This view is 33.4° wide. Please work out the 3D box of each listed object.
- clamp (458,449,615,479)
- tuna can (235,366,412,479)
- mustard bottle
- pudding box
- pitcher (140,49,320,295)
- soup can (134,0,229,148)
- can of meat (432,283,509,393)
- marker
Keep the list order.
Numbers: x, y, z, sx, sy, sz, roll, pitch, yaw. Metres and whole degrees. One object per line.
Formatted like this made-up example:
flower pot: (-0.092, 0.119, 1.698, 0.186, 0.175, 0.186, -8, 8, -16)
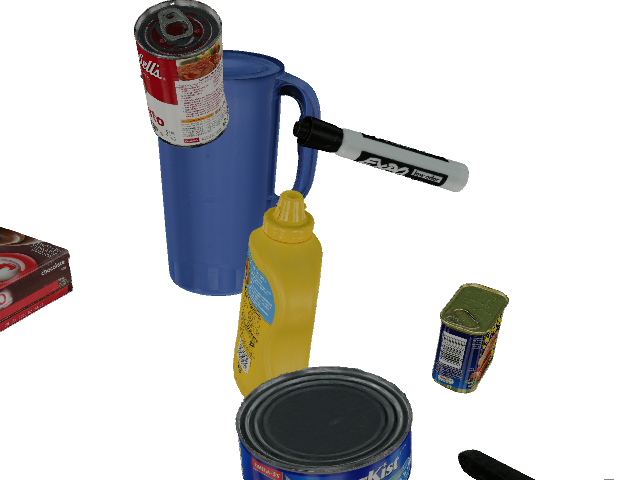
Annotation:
clamp: (0.194, 0.239, 0.860, 0.210, 0.036, 0.164, 1, 34, 24)
tuna can: (0.002, 0.099, 0.522, 0.086, 0.034, 0.086, -3, 26, 1)
mustard bottle: (-0.035, 0.046, 0.890, 0.058, 0.192, 0.096, -3, 32, -19)
pudding box: (-0.246, 0.025, 0.750, 0.114, 0.039, 0.089, 14, 29, 31)
pitcher: (-0.095, -0.069, 1.103, 0.144, 0.243, 0.149, -11, 25, -28)
soup can: (-0.109, -0.133, 0.859, 0.068, 0.068, 0.102, 0, -38, 0)
can of meat: (0.165, 0.109, 1.187, 0.057, 0.084, 0.102, 18, 30, 19)
marker: (0.037, -0.053, 0.651, 0.121, 0.020, 0.020, 14, -7, -28)
